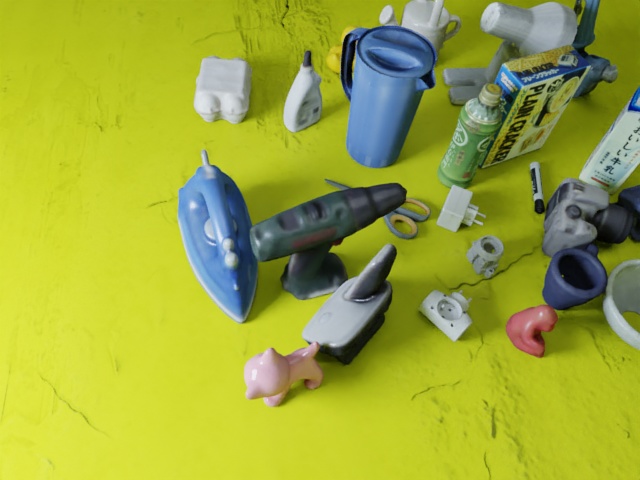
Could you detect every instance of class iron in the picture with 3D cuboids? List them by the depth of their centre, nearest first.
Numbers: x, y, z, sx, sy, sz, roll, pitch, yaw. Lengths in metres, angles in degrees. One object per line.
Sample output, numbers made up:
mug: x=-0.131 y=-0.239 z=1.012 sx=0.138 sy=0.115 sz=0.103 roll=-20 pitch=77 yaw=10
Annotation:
iron: x=-0.153 y=-0.012 z=0.895 sx=0.119 sy=0.141 sz=0.258 roll=-13 pitch=59 yaw=-15

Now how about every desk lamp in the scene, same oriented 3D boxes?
desk lamp: x=0.383 y=-0.383 z=1.165 sx=0.203 sy=0.213 sz=0.118 roll=-4 pitch=57 yaw=-9

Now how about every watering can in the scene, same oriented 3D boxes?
watering can: x=0.215 y=-0.462 z=1.208 sx=0.173 sy=0.194 sz=0.100 roll=-24 pitch=62 yaw=-21

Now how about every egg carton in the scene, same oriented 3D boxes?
egg carton: x=-0.189 y=-0.298 z=1.123 sx=0.107 sy=0.069 sz=0.150 roll=2 pitch=56 yaw=-5

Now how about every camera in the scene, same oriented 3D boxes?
camera: x=0.479 y=-0.035 z=1.015 sx=0.136 sy=0.101 sz=0.143 roll=19 pitch=56 yaw=6

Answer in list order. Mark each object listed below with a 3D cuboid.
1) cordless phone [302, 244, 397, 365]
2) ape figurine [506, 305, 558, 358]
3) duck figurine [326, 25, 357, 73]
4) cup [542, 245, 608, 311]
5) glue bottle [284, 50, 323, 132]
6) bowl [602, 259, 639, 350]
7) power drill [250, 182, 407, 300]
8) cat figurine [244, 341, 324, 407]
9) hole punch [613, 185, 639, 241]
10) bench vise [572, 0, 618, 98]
cordless phone: x=0.049 y=0.086 z=0.830 sx=0.094 sy=0.185 sz=0.148 roll=32 pitch=59 yaw=14
ape figurine: x=0.337 y=0.133 z=0.891 sx=0.076 sy=0.092 sz=0.078 roll=35 pitch=60 yaw=16
duck figurine: x=0.060 y=-0.413 z=1.221 sx=0.077 sy=0.086 sz=0.105 roll=41 pitch=61 yaw=19
cup: x=0.413 y=0.065 z=0.944 sx=0.091 sy=0.095 sz=0.118 roll=35 pitch=59 yaw=16
glue bottle: x=-0.027 y=-0.282 z=1.070 sx=0.078 sy=0.173 sz=0.037 roll=-31 pitch=65 yaw=-24
bowl: x=0.532 y=0.119 z=0.935 sx=0.167 sy=0.075 sz=0.167 roll=3 pitch=56 yaw=-5
power drill: x=0.008 y=0.003 z=0.865 sx=0.230 sy=0.208 sz=0.075 roll=-15 pitch=59 yaw=-16
cat figurine: x=-0.054 y=0.179 z=0.796 sx=0.128 sy=0.118 sz=0.067 roll=-24 pitch=62 yaw=-21
hole punch: x=0.612 y=-0.064 z=1.057 sx=0.109 sy=0.091 sz=0.101 roll=-13 pitch=59 yaw=-15
bench vise: x=0.561 y=-0.432 z=1.217 sx=0.207 sy=0.220 sz=0.122 roll=35 pitch=59 yaw=15
